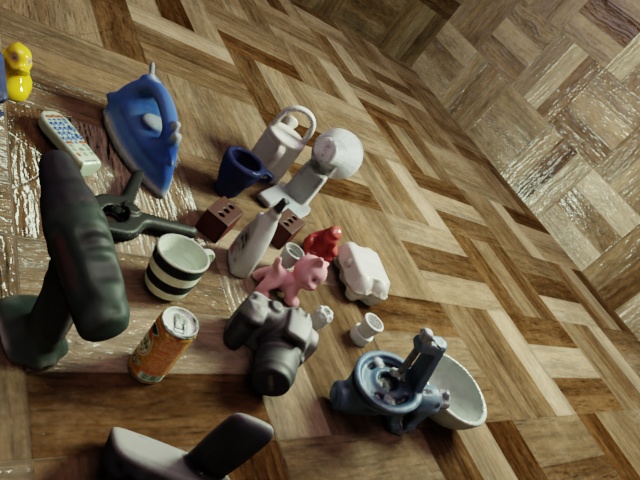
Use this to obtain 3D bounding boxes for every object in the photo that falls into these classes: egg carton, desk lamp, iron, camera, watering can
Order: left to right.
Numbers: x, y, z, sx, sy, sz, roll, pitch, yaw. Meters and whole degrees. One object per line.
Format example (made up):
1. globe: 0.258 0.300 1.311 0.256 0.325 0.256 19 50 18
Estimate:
1. iron: -0.314 -0.217 1.095 0.119 0.141 0.257 4 45 -48
2. camera: -0.073 0.163 0.895 0.143 0.100 0.137 34 29 -12
3. watering can: -0.087 -0.238 1.347 0.101 0.193 0.172 19 35 -35
4. desk lamp: -0.008 -0.155 1.305 0.118 0.213 0.204 43 28 5
5. egg carton: 0.088 0.071 1.255 0.108 0.069 0.150 19 35 -35

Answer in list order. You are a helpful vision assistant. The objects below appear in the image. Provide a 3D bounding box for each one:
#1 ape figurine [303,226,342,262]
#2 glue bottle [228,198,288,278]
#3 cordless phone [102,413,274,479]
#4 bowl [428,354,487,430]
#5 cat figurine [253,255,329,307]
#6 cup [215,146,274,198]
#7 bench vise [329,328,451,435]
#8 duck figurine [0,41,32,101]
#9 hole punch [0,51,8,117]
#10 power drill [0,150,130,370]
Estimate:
1. ape figurine: 0.011 0.004 1.232 0.078 0.092 0.076 40 28 -2
2. glue bottle: -0.108 -0.013 1.024 0.037 0.173 0.078 21 34 -32
3. cordless phone: -0.146 0.226 0.627 0.148 0.185 0.094 28 30 -22
4. bowl: 0.236 0.301 1.105 0.168 0.074 0.167 30 30 -19
5. cat figurine: -0.042 0.061 1.058 0.128 0.117 0.067 18 35 -35
6. cup: -0.166 -0.130 1.203 0.118 0.095 0.091 24 32 -29
7. bench vise: 0.148 0.224 0.953 0.208 0.219 0.121 11 40 -43
8. duck figurine: -0.539 -0.309 1.008 0.078 0.086 0.104 3 46 -49
9. hole punch: -0.556 -0.259 0.911 0.109 0.091 0.101 0 48 -51
10. power drill: -0.306 0.041 0.668 0.076 0.208 0.229 -3 50 -52
